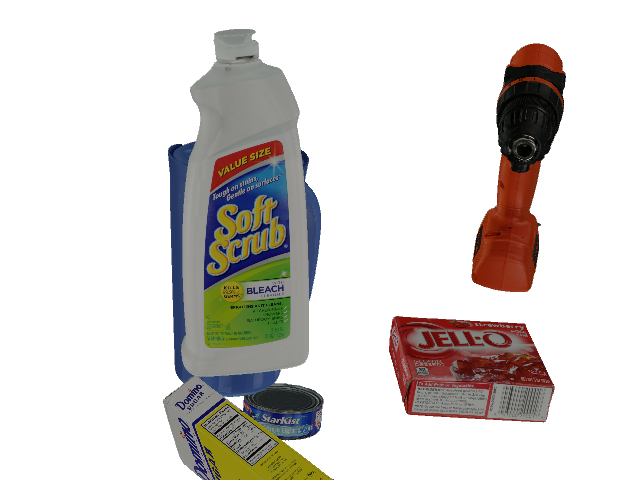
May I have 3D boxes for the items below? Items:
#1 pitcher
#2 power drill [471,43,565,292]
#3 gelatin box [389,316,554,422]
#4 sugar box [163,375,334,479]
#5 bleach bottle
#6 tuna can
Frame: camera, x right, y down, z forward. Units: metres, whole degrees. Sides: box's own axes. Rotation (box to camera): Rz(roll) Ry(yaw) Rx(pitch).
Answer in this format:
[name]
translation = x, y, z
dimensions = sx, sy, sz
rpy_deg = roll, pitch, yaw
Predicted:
[pitcher]
translation = -0.078, 0.028, 1.036
dimensions = 0.145, 0.243, 0.149
rpy_deg = 3, 20, -3
[power drill]
translation = 0.167, -0.053, 0.894
dimensions = 0.057, 0.188, 0.184
rpy_deg = 11, 32, 10
[gelatin box]
translation = 0.090, 0.077, 0.657
dimensions = 0.089, 0.030, 0.073
rpy_deg = 4, 25, -6
[sugar box]
translation = -0.057, 0.197, 0.907
dimensions = 0.176, 0.093, 0.048
rpy_deg = 27, 52, 34
[bleach bottle]
translation = -0.062, -0.027, 0.786
dimensions = 0.102, 0.251, 0.068
rpy_deg = -5, 20, -5
[tuna can]
translation = -0.041, 0.182, 1.139
dimensions = 0.086, 0.034, 0.086
rpy_deg = 5, 11, -1
